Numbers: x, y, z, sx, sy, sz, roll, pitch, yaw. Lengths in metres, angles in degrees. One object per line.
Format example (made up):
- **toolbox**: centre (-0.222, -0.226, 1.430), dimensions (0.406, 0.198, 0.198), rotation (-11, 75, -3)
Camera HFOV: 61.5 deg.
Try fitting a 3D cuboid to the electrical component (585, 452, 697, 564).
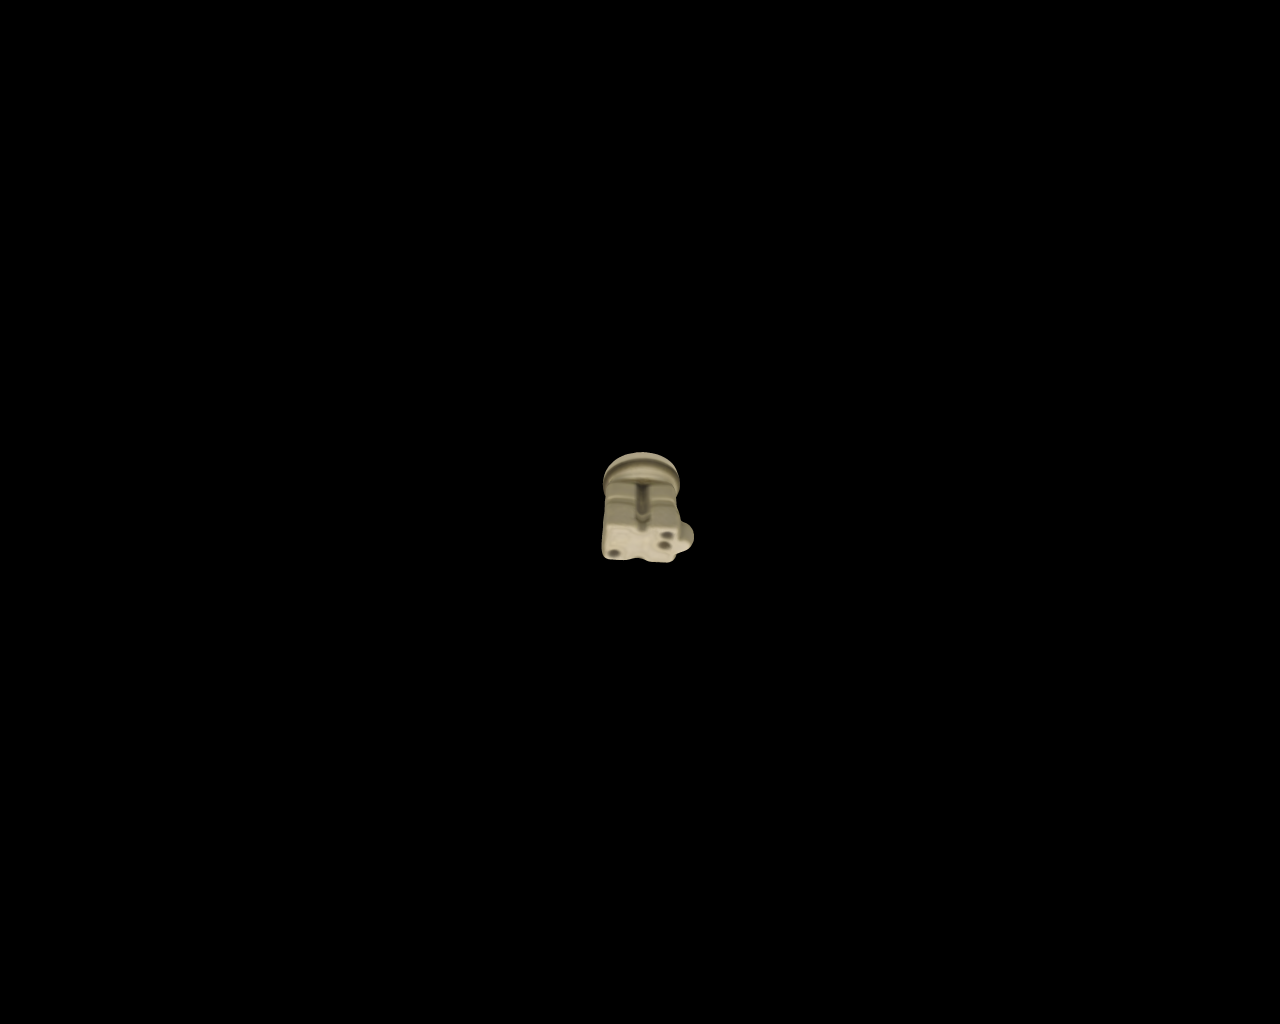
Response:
- **electrical component**: centre (0.001, -0.003, 0.650), dimensions (0.066, 0.055, 0.048), rotation (4, -39, -4)
